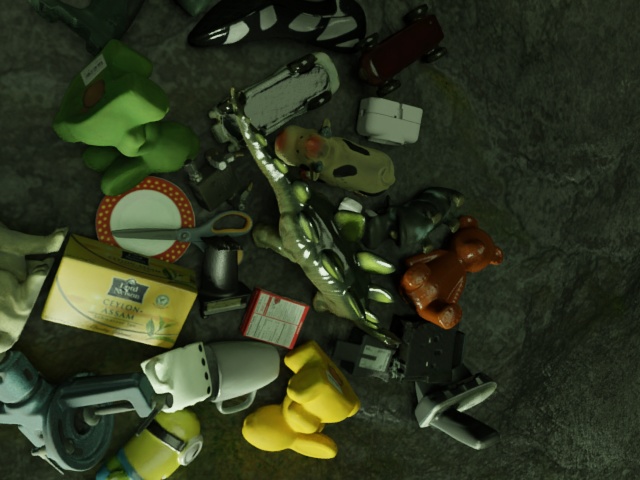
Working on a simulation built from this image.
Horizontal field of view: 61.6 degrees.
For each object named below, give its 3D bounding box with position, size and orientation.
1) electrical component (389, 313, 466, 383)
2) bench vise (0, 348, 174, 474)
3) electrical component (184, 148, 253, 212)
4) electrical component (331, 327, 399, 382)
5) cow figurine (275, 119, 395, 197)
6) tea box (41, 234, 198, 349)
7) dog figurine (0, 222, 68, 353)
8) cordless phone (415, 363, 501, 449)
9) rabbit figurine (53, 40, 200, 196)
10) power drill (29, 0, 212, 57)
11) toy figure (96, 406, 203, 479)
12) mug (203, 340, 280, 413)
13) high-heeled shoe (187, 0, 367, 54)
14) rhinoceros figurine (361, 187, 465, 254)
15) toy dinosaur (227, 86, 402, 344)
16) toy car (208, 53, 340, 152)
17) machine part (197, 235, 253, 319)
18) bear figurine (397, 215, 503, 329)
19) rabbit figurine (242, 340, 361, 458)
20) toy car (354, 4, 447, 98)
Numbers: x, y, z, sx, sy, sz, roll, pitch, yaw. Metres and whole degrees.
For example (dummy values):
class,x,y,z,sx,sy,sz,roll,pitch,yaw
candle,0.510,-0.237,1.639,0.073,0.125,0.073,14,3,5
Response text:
class,x,y,z,sx,sy,sz,roll,pitch,yaw
electrical component,0.188,0.186,0.935,0.134,0.058,0.114,2,99,-23
bench vise,-0.303,0.195,0.664,0.241,0.129,0.223,-10,113,12
electrical component,-0.136,-0.081,0.741,0.078,0.045,0.102,-42,141,-29
electrical component,0.066,0.186,0.886,0.119,0.048,0.074,14,91,-24
cow figurine,0.024,-0.114,0.781,0.195,0.127,0.085,15,88,-28
tea box,-0.258,0.069,0.704,0.169,0.068,0.098,19,110,-23
dog figurine,-0.408,0.024,0.597,0.190,0.172,0.121,23,124,-24
cordless phone,0.259,0.286,0.910,0.147,0.184,0.088,-14,99,-21
rabbit figurine,-0.226,-0.127,0.671,0.159,0.121,0.170,-45,146,5
power drill,-0.258,-0.340,0.660,0.232,0.086,0.207,40,74,-26
toy figure,-0.246,0.307,0.750,0.180,0.082,0.089,-36,111,-12
mug,-0.114,0.198,0.793,0.107,0.081,0.109,-6,96,-32
high-heeled shoe,-0.053,-0.292,0.771,0.249,0.086,0.145,-25,139,-1
rhinoceros figurine,0.146,-0.037,0.859,0.190,0.112,0.073,-26,136,-31
toy dinosaur,-0.002,-0.002,0.747,0.105,0.199,0.470,-47,115,-18
toy car,-0.064,-0.197,0.766,0.202,0.056,0.073,-32,114,-9
machine part,-0.138,0.053,0.764,0.084,0.039,0.138,-8,128,-16
bear figurine,0.228,0.045,0.894,0.196,0.132,0.120,-36,90,-8
rabbit figurine,-0.035,0.263,0.834,0.173,0.122,0.162,-36,121,1
toy car,0.125,-0.293,0.828,0.202,0.053,0.089,-43,108,-34
